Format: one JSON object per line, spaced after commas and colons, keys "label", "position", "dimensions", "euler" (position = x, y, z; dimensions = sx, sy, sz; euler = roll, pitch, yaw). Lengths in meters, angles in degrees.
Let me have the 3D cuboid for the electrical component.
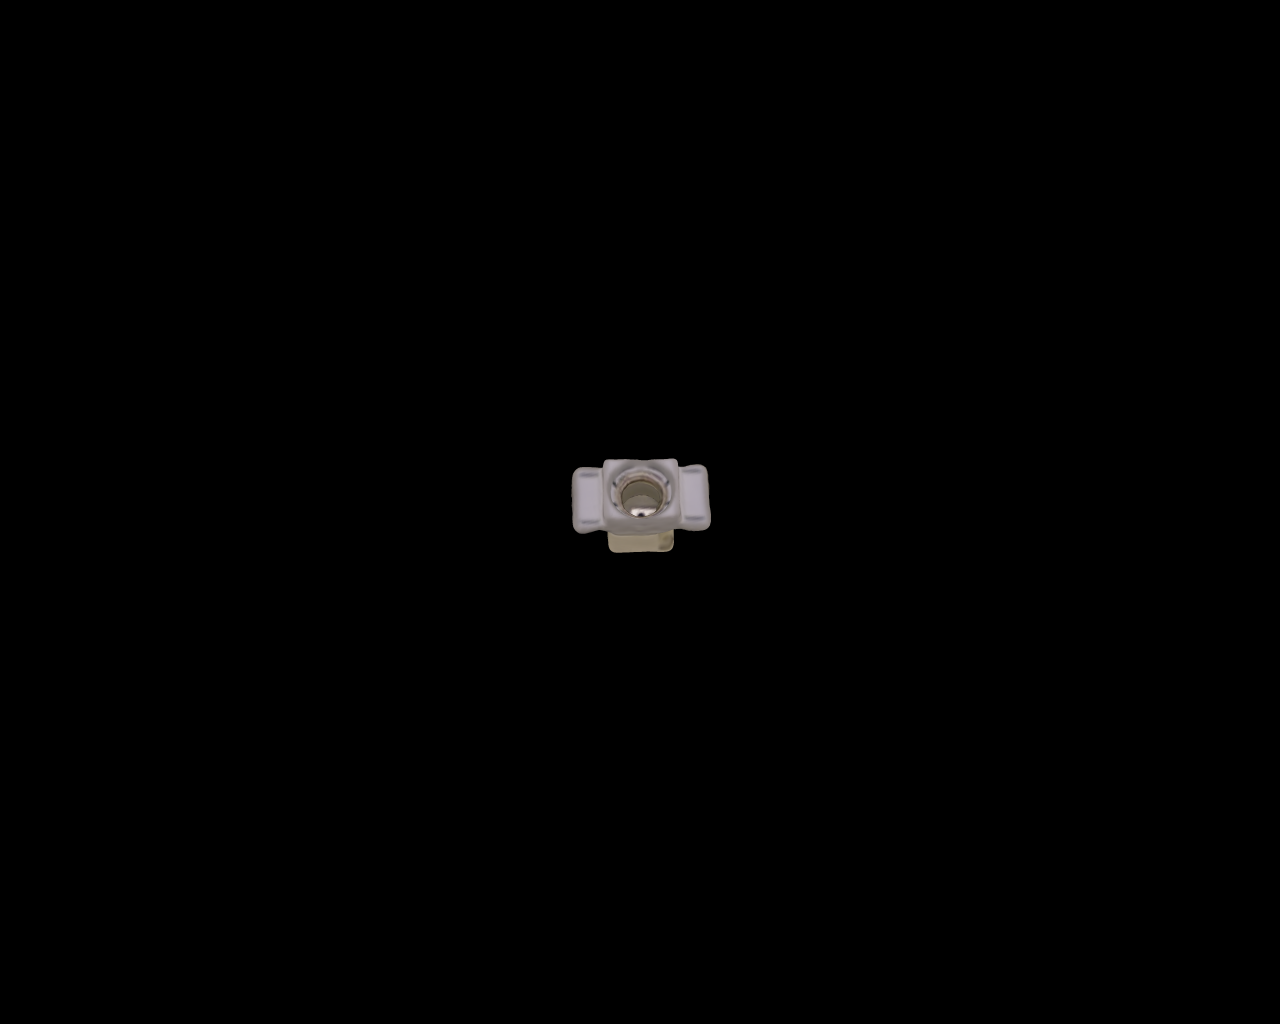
{"label": "electrical component", "position": [0.001, -0.003, 0.650], "dimensions": [0.081, 0.042, 0.063], "euler": [0, -25, 0]}
